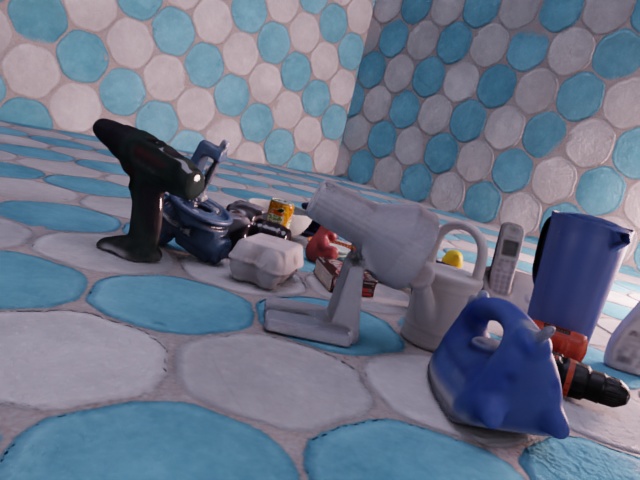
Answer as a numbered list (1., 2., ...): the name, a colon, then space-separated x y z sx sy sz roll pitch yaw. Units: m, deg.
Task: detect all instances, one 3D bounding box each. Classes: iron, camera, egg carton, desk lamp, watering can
1. iron: 0.204 0.130 0.696 0.119 0.141 0.258 12 11 -10
2. camera: -0.131 -0.017 1.137 0.136 0.101 0.143 16 11 9
3. egg carton: -0.091 0.036 1.002 0.107 0.069 0.150 16 11 11
4. desk lamp: 0.042 0.033 0.794 0.203 0.213 0.118 12 11 -9
5. watering can: 0.192 0.067 0.863 0.100 0.194 0.173 17 11 17

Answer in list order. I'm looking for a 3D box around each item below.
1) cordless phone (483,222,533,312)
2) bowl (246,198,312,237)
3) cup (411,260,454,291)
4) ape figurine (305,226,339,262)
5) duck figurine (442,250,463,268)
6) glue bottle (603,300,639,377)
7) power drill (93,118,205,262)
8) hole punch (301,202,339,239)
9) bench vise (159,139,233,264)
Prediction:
1. cordless phone: 0.410 0.063 1.178 0.148 0.185 0.094 12 11 -10
2. bowl: -0.102 -0.046 1.390 0.167 0.075 0.167 13 11 -2
3. cup: 0.185 0.084 1.031 0.117 0.095 0.092 14 11 1
4. ape figurine: 0.011 0.004 1.229 0.076 0.092 0.078 13 11 -4
5. duck figurine: 0.295 0.066 1.286 0.077 0.086 0.104 12 11 -9
6. glue bottle: 0.546 0.143 0.974 0.078 0.173 0.037 16 11 12
7. power drill: -0.302 -0.079 0.949 0.229 0.208 0.076 18 12 21
8. hole punch: 0.002 -0.052 1.506 0.108 0.091 0.101 18 11 20
9. bench vise: -0.243 -0.084 1.019 0.207 0.220 0.121 14 11 -1
